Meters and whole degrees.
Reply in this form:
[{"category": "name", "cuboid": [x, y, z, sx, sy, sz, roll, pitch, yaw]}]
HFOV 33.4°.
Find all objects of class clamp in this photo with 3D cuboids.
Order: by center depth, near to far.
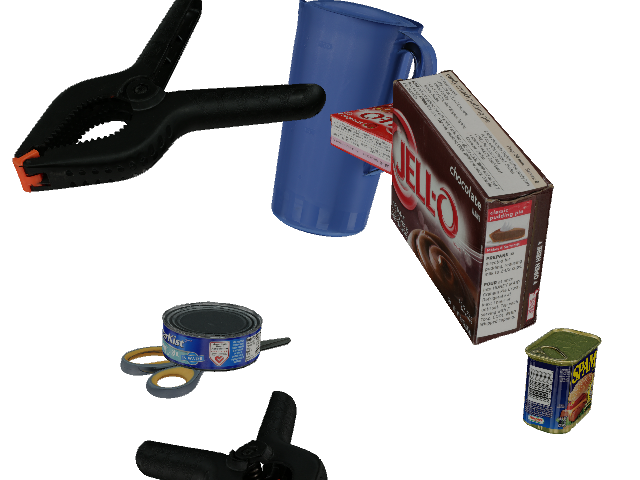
[{"category": "clamp", "cuboid": [-0.055, 0.154, 0.701, 0.120, 0.039, 0.172, -22, 18, -10]}, {"category": "clamp", "cuboid": [-0.112, -0.091, 0.742, 0.165, 0.036, 0.209, 34, 59, 30]}]

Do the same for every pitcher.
[{"category": "pitcher", "cuboid": [0.028, -0.128, 1.141, 0.145, 0.243, 0.149, 10, 18, -6]}]

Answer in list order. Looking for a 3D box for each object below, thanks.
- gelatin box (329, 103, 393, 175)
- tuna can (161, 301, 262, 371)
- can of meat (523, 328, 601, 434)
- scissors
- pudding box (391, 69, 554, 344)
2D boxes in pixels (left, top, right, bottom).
[{"category": "gelatin box", "cuboid": [0.062, -0.084, 0.856, 0.073, 0.030, 0.089, -15, 28, -31]}, {"category": "tuna can", "cuboid": [-0.093, 0.082, 0.916, 0.086, 0.034, 0.086, 4, 15, -1]}, {"category": "can of meat", "cuboid": [0.257, 0.150, 1.143, 0.058, 0.084, 0.101, 12, 18, 32]}, {"category": "scissors", "cuboid": [-0.114, 0.136, 1.163, 0.201, 0.016, 0.096, -1, 27, -20]}, {"category": "pudding box", "cuboid": [0.071, -0.019, 0.534, 0.039, 0.090, 0.113, -16, 41, -14]}]
